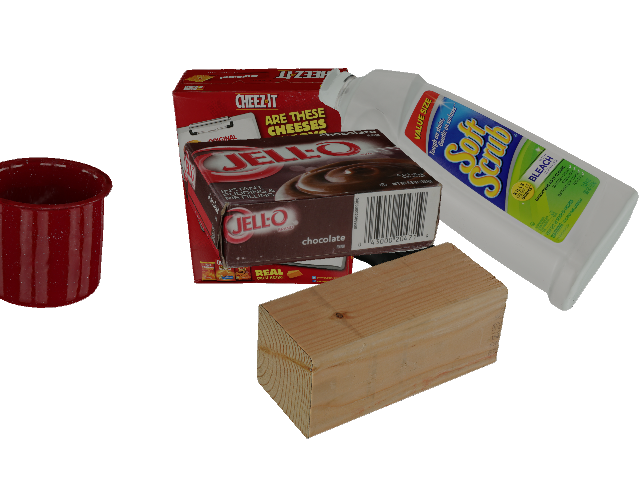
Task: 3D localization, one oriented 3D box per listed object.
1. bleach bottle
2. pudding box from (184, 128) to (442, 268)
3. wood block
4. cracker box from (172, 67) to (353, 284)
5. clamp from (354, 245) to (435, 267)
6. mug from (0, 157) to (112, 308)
[{"bbox_3d":[0.103,-0.055,0.802,0.251,0.102,0.068,32,-24,18],"label":"bleach bottle"},{"bbox_3d":[-0.007,-0.025,0.546,0.113,0.039,0.090,-4,26,-18],"label":"pudding box"},{"bbox_3d":[0.055,0.083,0.951,0.205,0.090,0.091,-17,38,-27],"label":"wood block"},{"bbox_3d":[-0.051,-0.061,1.060,0.164,0.214,0.072,0,30,5],"label":"cracker box"},{"bbox_3d":[0.079,0.017,1.177,0.164,0.036,0.210,-16,50,-33],"label":"clamp"},{"bbox_3d":[-0.206,-0.004,0.750,0.117,0.081,0.093,-7,28,-29],"label":"mug"}]
